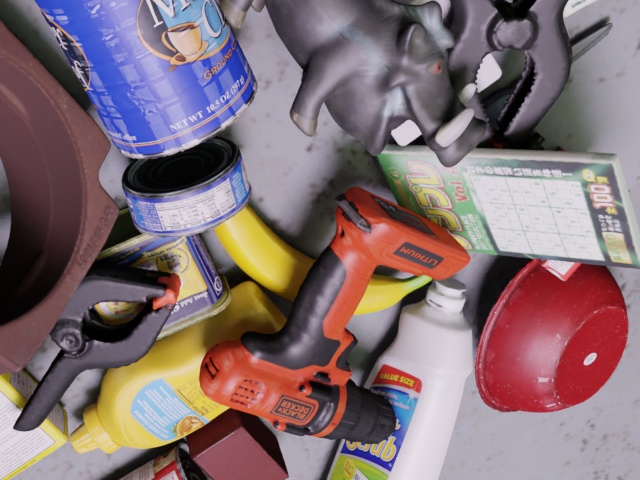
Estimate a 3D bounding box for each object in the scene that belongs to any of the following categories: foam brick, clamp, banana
[{"bbox_3d":[-0.070,0.173,0.887,0.051,0.053,0.078,-33,123,5],"label":"foam brick"},{"bbox_3d":[0.113,-0.147,0.697,0.164,0.036,0.210,3,123,-8],"label":"clamp"},{"bbox_3d":[-0.172,0.072,0.745,0.171,0.039,0.120,-13,122,10],"label":"clamp"},{"bbox_3d":[-0.011,0.018,0.821,0.197,0.037,0.070,21,109,-27],"label":"banana"}]

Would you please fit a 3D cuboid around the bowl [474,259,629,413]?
[{"bbox_3d":[0.202,0.083,0.876,0.161,0.055,0.162,-21,126,-32],"label":"bowl"}]

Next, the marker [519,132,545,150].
[{"bbox_3d":[0.132,-0.037,0.839,0.020,0.020,0.121,35,105,-30],"label":"marker"}]

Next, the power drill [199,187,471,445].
[{"bbox_3d":[0.027,0.065,0.785,0.184,0.057,0.188,23,106,-39],"label":"power drill"}]

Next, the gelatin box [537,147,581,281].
[{"bbox_3d":[0.186,-0.022,0.823,0.030,0.089,0.073,31,107,-26],"label":"gelatin box"}]

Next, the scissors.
[{"bbox_3d":[0.140,-0.085,0.814,0.201,0.016,0.096,-23,121,0],"label":"scissors"}]

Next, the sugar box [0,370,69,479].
[{"bbox_3d":[-0.279,0.110,0.795,0.093,0.048,0.176,-33,120,5],"label":"sugar box"}]

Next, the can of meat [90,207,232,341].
[{"bbox_3d":[-0.128,0.023,0.779,0.102,0.057,0.084,-23,122,-2],"label":"can of meat"}]

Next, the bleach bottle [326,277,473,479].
[{"bbox_3d":[0.068,0.145,0.895,0.067,0.103,0.251,2,112,-34],"label":"bleach bottle"}]

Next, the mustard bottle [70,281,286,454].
[{"bbox_3d":[-0.111,0.112,0.834,0.191,0.058,0.096,-31,140,4],"label":"mustard bottle"}]

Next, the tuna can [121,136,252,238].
[{"bbox_3d":[-0.092,-0.038,0.735,0.086,0.086,0.034,-17,121,-6],"label":"tuna can"}]

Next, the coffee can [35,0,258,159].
[{"bbox_3d":[-0.112,-0.136,0.660,0.103,0.103,0.140,-25,124,-1],"label":"coffee can"}]

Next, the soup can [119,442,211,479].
[{"bbox_3d":[-0.141,0.224,0.888,0.102,0.068,0.068,-32,123,5],"label":"soup can"}]
